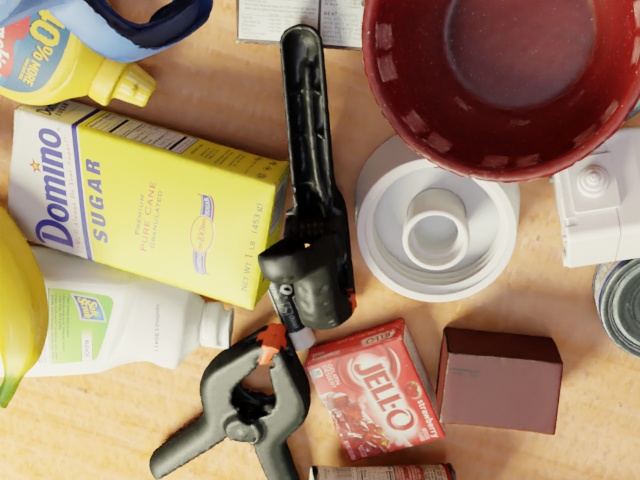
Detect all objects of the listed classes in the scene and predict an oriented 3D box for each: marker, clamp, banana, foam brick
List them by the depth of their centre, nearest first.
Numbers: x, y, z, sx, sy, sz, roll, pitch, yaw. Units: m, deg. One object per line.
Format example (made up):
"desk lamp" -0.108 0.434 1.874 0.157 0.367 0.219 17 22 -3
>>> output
"clamp" -0.004 0.001 0.641 0.036 0.164 0.210 0 142 9
"banana" -0.224 0.006 0.683 0.069 0.037 0.198 -30 80 -4
"foam brick" 0.120 0.094 0.719 0.078 0.051 0.053 6 104 3
"marker" -0.032 0.021 0.726 0.020 0.020 0.121 -16 112 14
"clamp" -0.062 0.129 0.766 0.120 0.039 0.171 7 122 -1

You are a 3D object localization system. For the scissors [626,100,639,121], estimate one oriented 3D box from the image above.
"scissors" 0.202 -0.106 0.585 0.202 0.016 0.096 -5 101 45

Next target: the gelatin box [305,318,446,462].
"gelatin box" 0.040 0.107 0.751 0.073 0.030 0.089 -18 112 14

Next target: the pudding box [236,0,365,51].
"pudding box" -0.003 -0.169 0.622 0.090 0.039 0.113 5 114 5

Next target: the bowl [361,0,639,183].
"bowl" 0.107 -0.116 0.601 0.162 0.055 0.162 4 102 20

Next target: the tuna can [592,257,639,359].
"tuna can" 0.222 0.036 0.693 0.086 0.033 0.086 3 115 6

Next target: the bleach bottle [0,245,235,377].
"bleach bottle" -0.186 0.055 0.738 0.251 0.068 0.103 6 116 2

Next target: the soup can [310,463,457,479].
"soup can" 0.044 0.194 0.762 0.102 0.068 0.068 0 115 -3

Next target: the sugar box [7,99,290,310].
"sugar box" -0.112 -0.026 0.685 0.176 0.048 0.093 15 116 8

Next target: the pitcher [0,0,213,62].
"pitcher" -0.131 -0.169 0.524 0.149 0.242 0.145 22 119 2

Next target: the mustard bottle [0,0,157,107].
"mustard bottle" -0.186 -0.137 0.649 0.191 0.058 0.096 30 116 -8
